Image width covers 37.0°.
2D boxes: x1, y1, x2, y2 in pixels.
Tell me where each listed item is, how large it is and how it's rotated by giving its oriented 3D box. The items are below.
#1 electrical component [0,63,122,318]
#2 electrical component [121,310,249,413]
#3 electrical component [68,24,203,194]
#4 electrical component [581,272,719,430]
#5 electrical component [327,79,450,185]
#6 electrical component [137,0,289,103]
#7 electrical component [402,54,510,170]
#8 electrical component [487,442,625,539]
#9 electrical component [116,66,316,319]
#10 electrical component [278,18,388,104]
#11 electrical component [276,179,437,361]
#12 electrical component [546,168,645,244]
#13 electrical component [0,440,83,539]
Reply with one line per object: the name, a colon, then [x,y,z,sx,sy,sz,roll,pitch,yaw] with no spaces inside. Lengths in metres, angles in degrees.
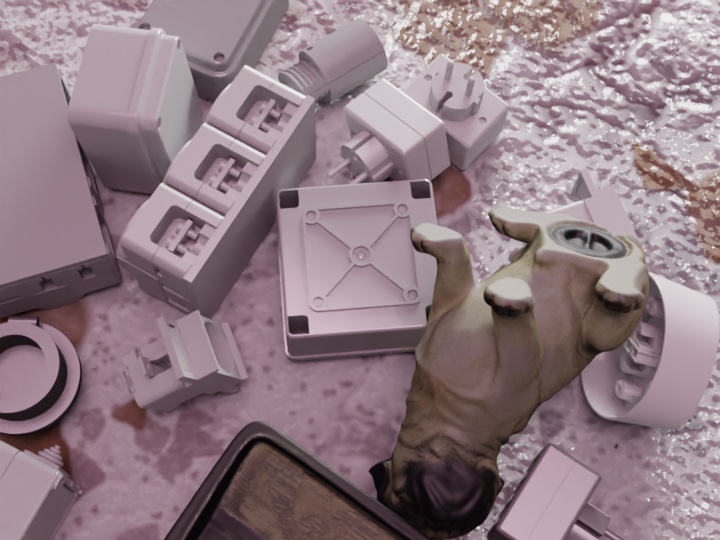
electrical component: [-0.228,-0.053,0.736,0.089,0.061,0.150,-17,71,-8]
electrical component: [-0.114,0.061,0.693,0.064,0.081,0.042,-26,70,12]
electrical component: [-0.149,-0.106,0.732,0.057,0.113,0.078,8,69,4]
electrical component: [0.186,0.052,0.692,0.064,0.099,0.099,16,69,-2]
electrical component: [0.012,-0.083,0.754,0.077,0.047,0.066,-39,57,-15]
electrical component: [-0.107,-0.189,0.794,0.078,0.057,0.113,23,70,7]
electrical component: [0.068,-0.121,0.763,0.066,0.076,0.047,40,73,13]
electrical component: [0.131,0.159,0.674,0.077,0.047,0.065,33,72,10]
electrical component: [-0.094,-0.051,0.725,0.062,0.089,0.150,29,71,9]
electrical component: [-0.025,-0.146,0.788,0.081,0.043,0.043,-33,73,-13]
electrical component: [0.000,0.000,0.726,0.109,0.056,0.108,-4,69,-3]
electrical component: [0.155,-0.023,0.747,0.064,0.042,0.081,-17,70,-7]
electrical component: [-0.219,0.146,0.660,0.061,0.061,0.096,25,70,8]
